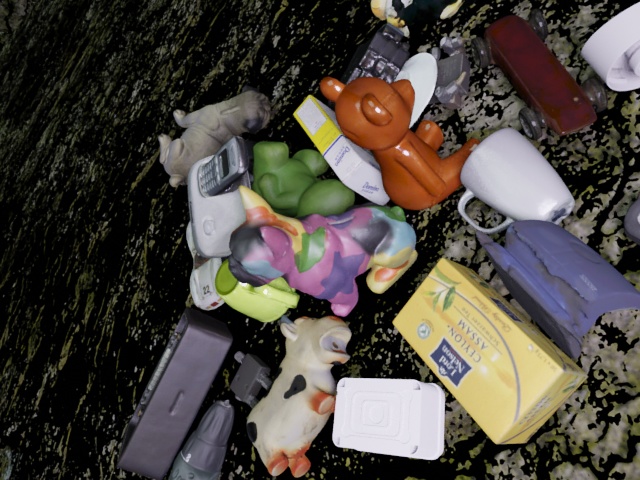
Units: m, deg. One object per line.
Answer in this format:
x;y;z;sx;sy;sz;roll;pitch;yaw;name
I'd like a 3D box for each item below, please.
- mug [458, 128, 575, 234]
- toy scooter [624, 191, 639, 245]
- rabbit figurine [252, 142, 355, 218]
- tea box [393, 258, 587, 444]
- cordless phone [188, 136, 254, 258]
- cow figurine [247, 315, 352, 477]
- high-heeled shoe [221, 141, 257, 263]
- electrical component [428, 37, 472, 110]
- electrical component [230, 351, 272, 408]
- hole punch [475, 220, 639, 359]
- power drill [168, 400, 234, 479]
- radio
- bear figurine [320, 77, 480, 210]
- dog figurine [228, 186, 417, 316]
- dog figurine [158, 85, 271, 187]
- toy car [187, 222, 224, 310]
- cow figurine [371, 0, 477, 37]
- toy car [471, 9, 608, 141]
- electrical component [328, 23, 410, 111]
0.209;-0.050;0.583;0.109;0.080;0.107;-46;56;9;mug
0.363;-0.021;0.438;0.135;0.075;0.184;-52;41;8;toy scooter
-0.029;-0.055;0.765;0.170;0.121;0.159;26;95;48;rabbit figurine
0.165;0.108;0.548;0.098;0.068;0.170;-56;46;15;tea box
-0.119;-0.055;0.726;0.184;0.089;0.146;160;105;-66;cordless phone
-0.024;0.182;0.681;0.127;0.085;0.195;36;97;38;cow figurine
-0.141;-0.051;0.899;0.145;0.086;0.248;9;78;55;high-heeled shoe
0.170;-0.224;0.721;0.078;0.045;0.102;2;72;41;electrical component
-0.103;0.202;0.779;0.094;0.021;0.063;30;92;44;electrical component
0.229;0.035;0.506;0.092;0.115;0.142;-39;50;11;hole punch
-0.162;0.348;0.690;0.232;0.086;0.207;-62;27;7;power drill
-0.216;0.219;0.802;0.229;0.073;0.131;-62;16;-1;radio
0.096;-0.128;0.618;0.132;0.195;0.120;-44;42;-9;bear figurine
-0.001;-0.002;0.634;0.191;0.219;0.109;-37;52;11;dog figurine
-0.183;-0.179;0.961;0.191;0.121;0.172;-9;66;37;dog figurine
-0.188;0.023;0.914;0.073;0.056;0.202;-33;52;26;toy car
0.152;-0.347;0.783;0.167;0.068;0.098;-17;66;37;cow figurine
0.252;-0.192;0.629;0.089;0.053;0.202;-23;55;8;toy car
0.072;-0.241;0.775;0.134;0.058;0.115;-61;15;3;electrical component
